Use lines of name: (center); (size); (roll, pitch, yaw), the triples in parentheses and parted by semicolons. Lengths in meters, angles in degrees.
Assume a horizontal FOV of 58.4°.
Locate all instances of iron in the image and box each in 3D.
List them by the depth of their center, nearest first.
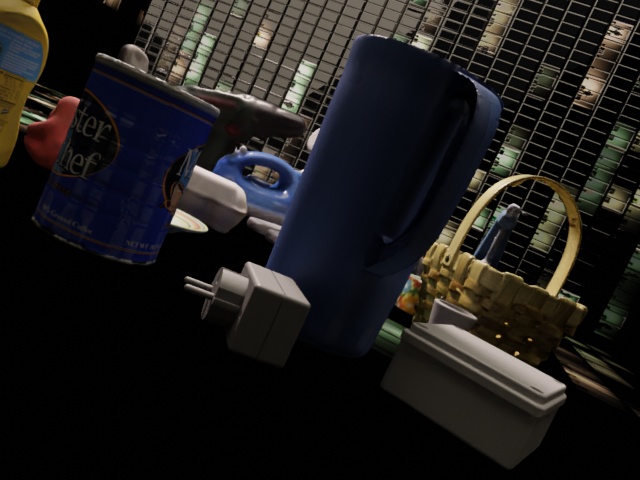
iron: (-0.134, -0.122, 1.185); (0.259, 0.141, 0.118); (21, 6, -39)

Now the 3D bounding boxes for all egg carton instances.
egg carton: (-0.176, -0.067, 0.820); (0.150, 0.069, 0.107); (24, 5, -11)

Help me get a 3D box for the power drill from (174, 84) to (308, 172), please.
power drill: (-0.162, -0.150, 0.951); (0.230, 0.208, 0.075); (24, 5, -5)

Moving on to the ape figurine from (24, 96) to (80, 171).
ape figurine: (-0.312, -0.130, 0.698); (0.078, 0.092, 0.076); (22, 6, -29)

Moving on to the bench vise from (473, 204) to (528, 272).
bench vise: (0.267, 0.038, 0.974); (0.121, 0.220, 0.207); (24, 5, -8)

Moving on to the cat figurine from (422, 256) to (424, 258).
cat figurine: (0.141, 0.025, 1.100); (0.128, 0.118, 0.067); (23, 5, -14)

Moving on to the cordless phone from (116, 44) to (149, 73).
cordless phone: (-0.266, -0.171, 0.815); (0.094, 0.185, 0.148); (25, 5, 10)

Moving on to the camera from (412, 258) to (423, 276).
camera: (0.117, 0.036, 0.970); (0.143, 0.101, 0.137); (25, 5, 7)

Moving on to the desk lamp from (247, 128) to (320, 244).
desk lamp: (0.014, -0.075, 0.985); (0.204, 0.213, 0.117); (19, 7, -47)
